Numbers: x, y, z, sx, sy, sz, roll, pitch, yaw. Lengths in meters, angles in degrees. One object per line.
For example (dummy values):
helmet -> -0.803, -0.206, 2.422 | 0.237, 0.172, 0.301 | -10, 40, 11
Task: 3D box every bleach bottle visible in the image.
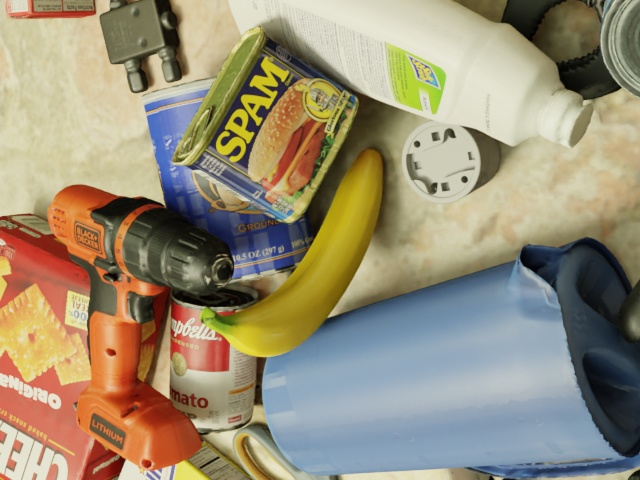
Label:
bleach bottle -> 0.055, -0.119, 0.673 | 0.251, 0.102, 0.068 | 31, 73, 27

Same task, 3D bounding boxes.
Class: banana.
banana -> -0.004, 0.018, 0.717 | 0.037, 0.197, 0.069 | 15, 135, 30

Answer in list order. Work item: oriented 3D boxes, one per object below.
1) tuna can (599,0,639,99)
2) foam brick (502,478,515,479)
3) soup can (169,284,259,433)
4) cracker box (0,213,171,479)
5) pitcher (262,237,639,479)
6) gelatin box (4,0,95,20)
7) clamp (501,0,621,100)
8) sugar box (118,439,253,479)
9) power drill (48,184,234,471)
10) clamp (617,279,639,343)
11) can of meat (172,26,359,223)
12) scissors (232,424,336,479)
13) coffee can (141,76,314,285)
tuna can -> 0.202, -0.119, 0.601 | 0.086, 0.033, 0.086 | 10, 126, 14
foam brick -> 0.133, 0.214, 0.739 | 0.078, 0.052, 0.051 | 47, 118, 13
soup can -> -0.083, 0.090, 0.828 | 0.069, 0.068, 0.102 | 11, 106, 27
cracker box -> -0.230, 0.105, 0.903 | 0.164, 0.072, 0.214 | 23, 105, 24
pitcher -> 0.090, 0.097, 0.706 | 0.243, 0.144, 0.149 | -16, 80, 35
gelatin box -> -0.215, -0.219, 0.837 | 0.030, 0.073, 0.089 | 3, 102, 30
clamp -> 0.188, -0.142, 0.638 | 0.164, 0.036, 0.210 | 45, 124, 0
sugar box -> -0.087, 0.230, 0.872 | 0.176, 0.048, 0.093 | 31, 114, 20
power drill -> -0.123, 0.062, 0.750 | 0.185, 0.057, 0.188 | 20, 116, 45
clamp -> 0.230, -0.013, 0.620 | 0.120, 0.039, 0.171 | -5, 93, -12
can of meat -> -0.034, -0.072, 0.694 | 0.083, 0.058, 0.102 | 31, 82, -20
scissors -> 0.019, 0.192, 0.821 | 0.202, 0.016, 0.096 | 30, 113, 21
coffee can -> -0.064, -0.044, 0.769 | 0.103, 0.102, 0.140 | -8, 96, 31
